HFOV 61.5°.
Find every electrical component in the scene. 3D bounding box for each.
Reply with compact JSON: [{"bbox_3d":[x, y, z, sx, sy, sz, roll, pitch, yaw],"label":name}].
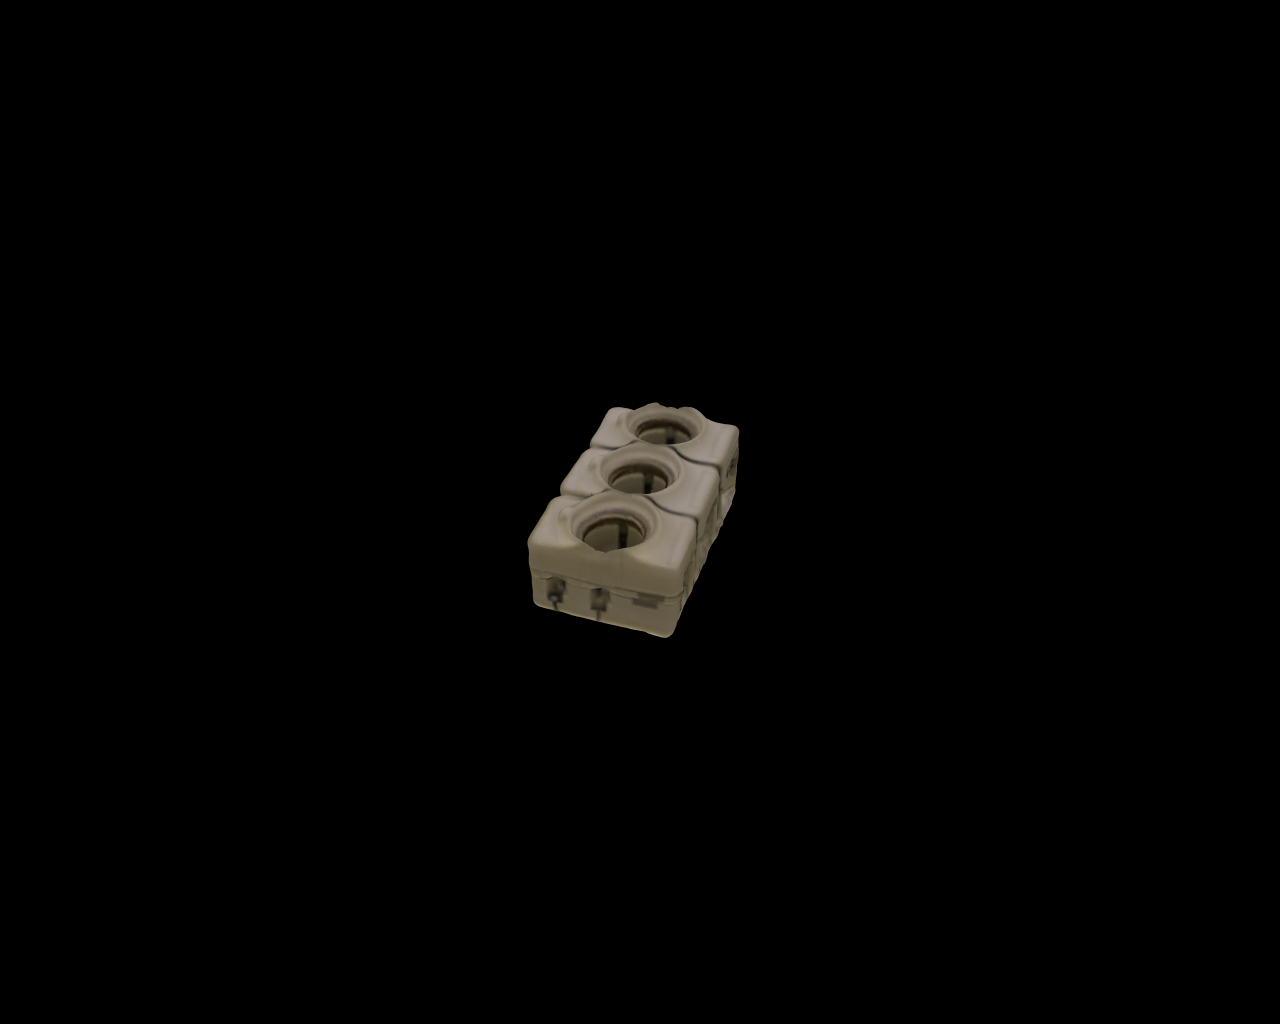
[{"bbox_3d":[0.001,-0.003,0.650,0.089,0.061,0.150,11,39,14],"label":"electrical component"}]
